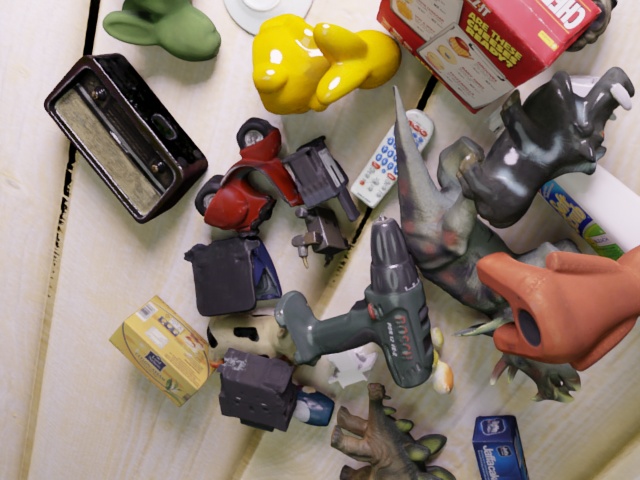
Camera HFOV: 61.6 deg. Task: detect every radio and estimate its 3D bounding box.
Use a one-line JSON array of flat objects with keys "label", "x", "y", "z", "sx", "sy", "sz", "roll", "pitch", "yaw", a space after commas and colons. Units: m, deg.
[{"label": "radio", "x": -0.282, "y": -0.152, "z": 0.793, "sx": 0.131, "sy": 0.073, "sz": 0.229, "roll": -34, "pitch": 99, "yaw": 30}]

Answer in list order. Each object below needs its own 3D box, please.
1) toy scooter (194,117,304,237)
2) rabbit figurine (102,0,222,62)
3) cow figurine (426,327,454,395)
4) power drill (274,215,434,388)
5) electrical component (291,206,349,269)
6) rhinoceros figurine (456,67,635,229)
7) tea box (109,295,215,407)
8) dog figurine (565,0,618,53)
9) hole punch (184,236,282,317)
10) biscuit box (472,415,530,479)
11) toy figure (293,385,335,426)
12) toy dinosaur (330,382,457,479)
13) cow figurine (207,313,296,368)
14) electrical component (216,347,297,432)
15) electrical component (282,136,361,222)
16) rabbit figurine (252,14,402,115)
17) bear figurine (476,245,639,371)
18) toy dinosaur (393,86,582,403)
[{"label": "toy scooter", "x": -0.088, "y": -0.068, "z": 0.760, "sx": 0.135, "sy": 0.075, "sz": 0.184, "roll": 39, "pitch": 116, "yaw": -1}, {"label": "rabbit figurine", "x": -0.198, "y": -0.298, "z": 0.673, "sx": 0.159, "sy": 0.121, "sz": 0.170, "roll": -11, "pitch": 123, "yaw": 19}, {"label": "cow figurine", "x": 0.128, "y": 0.157, "z": 0.782, "sx": 0.098, "sy": 0.068, "sz": 0.167, "roll": -19, "pitch": 102, "yaw": 32}, {"label": "power drill", "x": 0.045, "y": 0.090, "z": 0.717, "sx": 0.207, "sy": 0.086, "sz": 0.231, "roll": -15, "pitch": 106, "yaw": 26}, {"label": "electrical component", "x": -0.001, "y": -0.003, "z": 0.746, "sx": 0.045, "sy": 0.102, "sz": 0.078, "roll": -27, "pitch": 77, "yaw": 26}, {"label": "rhinoceros figurine", "x": 0.223, "y": -0.097, "z": 0.535, "sx": 0.112, "sy": 0.073, "sz": 0.190, "roll": 44, "pitch": 97, "yaw": 11}, {"label": "tea box", "x": -0.263, "y": 0.190, "z": 0.930, "sx": 0.169, "sy": 0.098, "sz": 0.068, "roll": 46, "pitch": 120, "yaw": -2}, {"label": "dog figurine", "x": 0.241, "y": -0.303, "z": 0.524, "sx": 0.190, "sy": 0.121, "sz": 0.172, "roll": 33, "pitch": 125, "yaw": -13}, {"label": "hole punch", "x": -0.128, "y": 0.053, "z": 0.833, "sx": 0.142, "sy": 0.092, "sz": 0.115, "roll": -10, "pitch": 86, "yaw": 29}, {"label": "biscuit box", "x": 0.284, "y": 0.365, "z": 0.823, "sx": 0.063, "sy": 0.059, "sz": 0.202, "roll": -10, "pitch": 109, "yaw": 25}, {"label": "toy figure", "x": -0.051, "y": 0.266, "z": 0.910, "sx": 0.155, "sy": 0.057, "sz": 0.064, "roll": 17, "pitch": 80, "yaw": 15}, {"label": "toy dinosaur", "x": 0.121, "y": 0.415, "z": 0.886, "sx": 0.199, "sy": 0.105, "sz": 0.470, "roll": 2, "pitch": 119, "yaw": 16}, {"label": "cow figurine", "x": -0.090, "y": 0.151, "z": 0.857, "sx": 0.195, "sy": 0.085, "sz": 0.127, "roll": 6, "pitch": 122, "yaw": 19}, {"label": "electrical component", "x": -0.096, "y": 0.240, "z": 0.836, "sx": 0.115, "sy": 0.058, "sz": 0.134, "roll": 10, "pitch": 128, "yaw": 15}, {"label": "electrical component", "x": 0.006, "y": -0.074, "z": 0.721, "sx": 0.048, "sy": 0.075, "sz": 0.119, "roll": -23, "pitch": 107, "yaw": 27}, {"label": "rabbit figurine", "x": 0.011, "y": -0.211, "z": 0.626, "sx": 0.173, "sy": 0.162, "sz": 0.121, "roll": -4, "pitch": 104, "yaw": 2}, {"label": "bear figurine", "x": 0.282, "y": 0.049, "z": 0.542, "sx": 0.196, "sy": 0.132, "sz": 0.120, "roll": -20, "pitch": 99, "yaw": -11}, {"label": "toy dinosaur", "x": 0.181, "y": 0.013, "z": 0.675, "sx": 0.405, "sy": 0.131, "sz": 0.192, "roll": 47, "pitch": 120, "yaw": 3}]
